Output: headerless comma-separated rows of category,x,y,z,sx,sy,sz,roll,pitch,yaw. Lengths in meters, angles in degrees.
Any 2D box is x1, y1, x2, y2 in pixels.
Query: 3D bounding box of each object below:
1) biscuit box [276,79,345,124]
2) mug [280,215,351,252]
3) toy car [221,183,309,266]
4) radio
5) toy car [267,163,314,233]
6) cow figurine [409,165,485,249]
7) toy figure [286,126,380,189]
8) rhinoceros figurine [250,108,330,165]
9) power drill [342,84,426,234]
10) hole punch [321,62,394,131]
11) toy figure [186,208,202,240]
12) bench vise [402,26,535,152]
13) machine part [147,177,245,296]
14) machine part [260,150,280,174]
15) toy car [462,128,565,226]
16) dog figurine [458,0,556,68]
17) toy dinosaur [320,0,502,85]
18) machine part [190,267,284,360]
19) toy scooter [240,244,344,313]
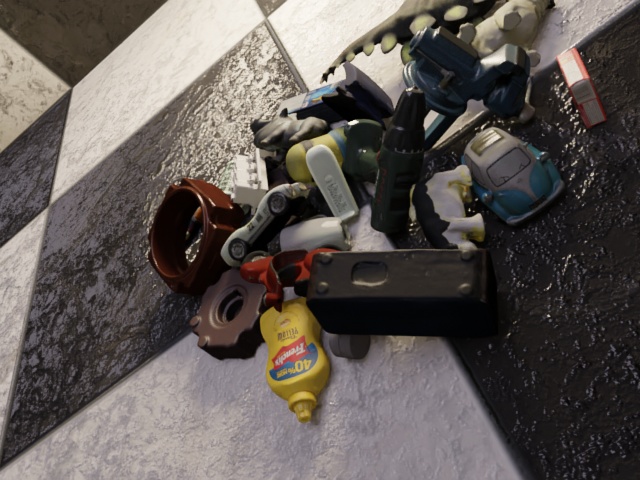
biscuit box,0.001,-0.285,1.155,0.203,0.062,0.059,-8,53,36
mug,-0.002,-0.003,0.922,0.107,0.080,0.110,-16,33,19
toy car,-0.096,-0.027,0.946,0.201,0.073,0.056,-47,71,21
radio,0.103,0.069,0.677,0.230,0.131,0.073,-3,60,19
toy car,-0.068,-0.082,1.055,0.089,0.053,0.202,-38,36,5
cow figurine,0.178,-0.014,0.744,0.098,0.068,0.167,-12,64,11
toy figure,0.022,-0.163,0.998,0.180,0.089,0.082,-30,13,-4
rhinoceros figurine,-0.070,-0.216,1.080,0.191,0.073,0.112,11,68,39
power drill,0.105,-0.141,0.865,0.086,0.231,0.207,-5,23,-21
hole punch,0.082,-0.273,1.020,0.092,0.142,0.116,-55,30,-2
toy figure,-0.296,-0.045,1.224,0.064,0.058,0.154,43,89,8
bench vise,0.212,-0.219,0.861,0.240,0.223,0.129,-51,23,45
machine part,-0.251,-0.007,1.066,0.202,0.087,0.201,40,108,40
machine part,-0.113,-0.209,1.212,0.084,0.039,0.139,-18,45,22
toy car,0.257,-0.107,0.756,0.109,0.102,0.162,-36,43,11
dog figurine,0.313,-0.367,0.941,0.172,0.121,0.190,-5,41,34
toy dinosaur,0.209,-0.437,1.054,0.472,0.105,0.199,-20,47,21
machine part,-0.147,0.126,0.951,0.179,0.056,0.179,-23,45,24
toy scooter,-0.033,0.061,0.823,0.184,0.075,0.135,-1,24,-2
